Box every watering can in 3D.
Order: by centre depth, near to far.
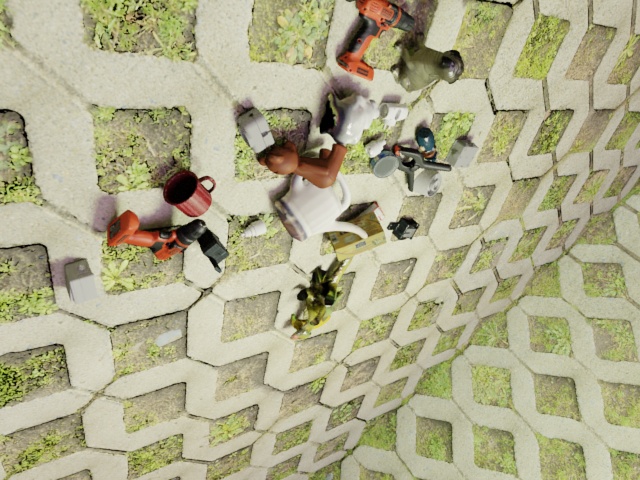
[{"bbox_3d":[0.005,-0.075,1.497,0.225,0.105,0.341,-37,124,-9],"label":"watering can"}]

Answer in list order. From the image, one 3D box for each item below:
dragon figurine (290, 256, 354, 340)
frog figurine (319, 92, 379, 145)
[{"bbox_3d":[0.028,0.197,1.847,0.412,0.123,0.239,-51,162,-7],"label":"dragon figurine"},{"bbox_3d":[0.093,-0.318,1.354,0.160,0.124,0.135,-4,111,-24],"label":"frog figurine"}]
